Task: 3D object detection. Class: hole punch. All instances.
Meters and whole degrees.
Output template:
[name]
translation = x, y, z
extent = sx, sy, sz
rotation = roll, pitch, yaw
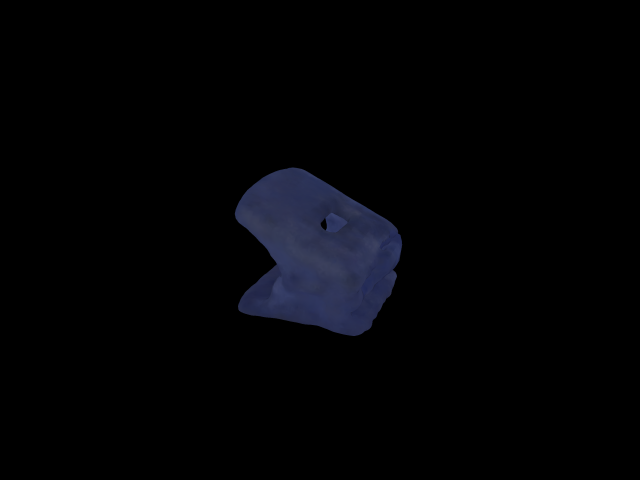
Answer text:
[hole punch]
translation = 0.004, 0.001, 0.400
extent = 0.101, 0.091, 0.109
rotation = 8, 24, 19
